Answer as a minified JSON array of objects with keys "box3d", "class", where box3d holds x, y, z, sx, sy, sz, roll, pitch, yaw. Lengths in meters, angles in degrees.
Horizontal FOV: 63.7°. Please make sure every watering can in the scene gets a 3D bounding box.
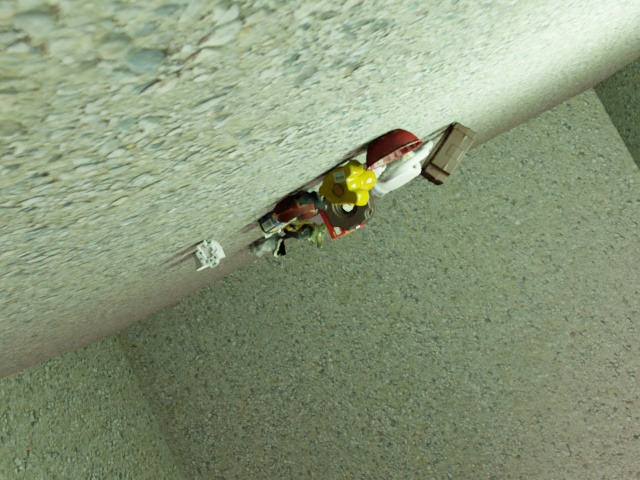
[{"box3d":[0.273,-0.247,1.724,0.222,0.104,0.352,-31,-175,28],"class":"watering can"}]

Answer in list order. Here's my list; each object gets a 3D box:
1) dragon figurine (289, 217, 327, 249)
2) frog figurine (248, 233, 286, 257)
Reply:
[{"box3d":[0.006,-0.104,2.062,0.243,0.123,0.405,-49,159,-3],"class":"dragon figurine"},{"box3d":[-0.244,0.022,2.326,0.160,0.121,0.139,10,-158,21],"class":"frog figurine"}]
